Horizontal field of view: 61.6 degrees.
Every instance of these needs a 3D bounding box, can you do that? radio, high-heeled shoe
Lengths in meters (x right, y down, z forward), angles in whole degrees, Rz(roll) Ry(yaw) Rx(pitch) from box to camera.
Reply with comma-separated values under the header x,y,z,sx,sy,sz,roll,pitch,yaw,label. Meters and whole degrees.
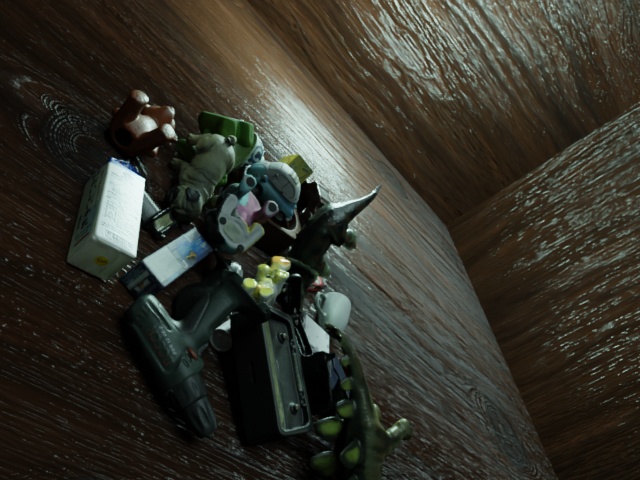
x,y,z,sx,sy,sz,roll,pitch,yaw,label
-0.086,0.238,0.958,0.131,0.073,0.229,34,40,-58,radio
-0.198,0.128,0.999,0.145,0.086,0.249,77,18,-48,high-heeled shoe

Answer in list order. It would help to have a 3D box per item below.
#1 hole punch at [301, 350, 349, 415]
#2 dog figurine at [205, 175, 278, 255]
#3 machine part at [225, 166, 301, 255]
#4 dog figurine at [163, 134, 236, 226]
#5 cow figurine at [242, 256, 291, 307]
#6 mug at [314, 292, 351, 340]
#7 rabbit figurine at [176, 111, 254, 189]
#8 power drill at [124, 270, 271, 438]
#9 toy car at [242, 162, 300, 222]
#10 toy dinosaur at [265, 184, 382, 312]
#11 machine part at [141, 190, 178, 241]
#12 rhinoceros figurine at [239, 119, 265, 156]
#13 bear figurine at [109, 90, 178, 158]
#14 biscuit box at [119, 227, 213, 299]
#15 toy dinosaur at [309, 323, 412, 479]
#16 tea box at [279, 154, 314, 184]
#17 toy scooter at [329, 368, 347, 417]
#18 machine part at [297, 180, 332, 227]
x,y,z,sx,sy,sz,roll,pitch,yaw,label
-0.005,0.286,1.058,0.092,0.142,0.116,29,46,-47,hole punch
-0.193,-0.049,1.140,0.108,0.219,0.191,44,65,-21,dog figurine
-0.144,-0.074,1.360,0.201,0.087,0.201,39,26,-40,machine part
-0.242,-0.131,1.126,0.121,0.172,0.191,30,23,-27,dog figurine
-0.110,0.103,1.131,0.068,0.098,0.167,22,29,11,cow figurine
0.027,0.187,1.344,0.109,0.081,0.107,50,29,-28,mug
-0.256,-0.209,1.259,0.159,0.170,0.121,17,11,16,rabbit figurine
-0.177,0.159,0.846,0.207,0.086,0.232,-38,84,-27,power drill
-0.101,-0.127,1.271,0.161,0.103,0.109,47,23,-15,toy car
0.005,-0.006,1.286,0.131,0.404,0.192,33,-3,15,toy dinosaur
-0.328,-0.066,1.015,0.138,0.039,0.084,52,29,-12,machine part
-0.207,-0.253,1.529,0.190,0.073,0.112,63,13,23,rhinoceros figurine
-0.347,-0.245,1.124,0.120,0.132,0.196,54,26,-11,bear figurine
-0.265,0.040,0.952,0.059,0.063,0.203,52,20,-6,biscuit box
0.076,0.375,0.981,0.198,0.105,0.471,-5,87,-49,toy dinosaur
-0.093,-0.187,1.528,0.068,0.098,0.170,50,-11,-18,tea box
0.043,0.322,1.147,0.184,0.075,0.135,-103,170,-47,toy scooter
-0.046,-0.081,1.473,0.056,0.179,0.179,35,29,-37,machine part
